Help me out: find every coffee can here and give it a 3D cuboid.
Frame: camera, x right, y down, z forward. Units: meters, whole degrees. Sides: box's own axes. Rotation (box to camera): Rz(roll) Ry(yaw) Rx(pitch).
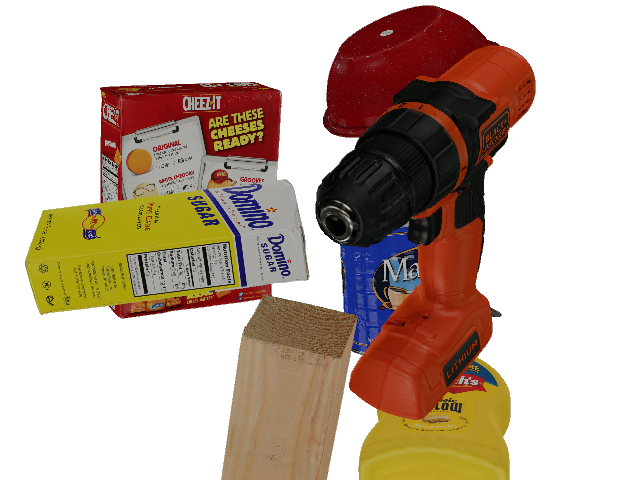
[{"bbox_3d":[0.072,0.038,1.099,0.103,0.140,0.103,-4,13,1],"label":"coffee can"}]

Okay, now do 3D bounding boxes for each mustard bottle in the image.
[{"bbox_3d":[0.087,0.123,0.758,0.096,0.058,0.191,-1,19,11],"label":"mustard bottle"}]

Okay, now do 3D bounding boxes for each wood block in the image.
[{"bbox_3d":[-0.033,0.167,0.969,0.090,0.206,0.090,12,23,6],"label":"wood block"}]

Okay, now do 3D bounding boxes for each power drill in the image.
[{"bbox_3d":[0.055,0.005,0.580,0.057,0.188,0.184,24,41,26],"label":"power drill"}]

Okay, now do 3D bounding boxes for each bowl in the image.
[{"bbox_3d":[0.066,-0.149,0.884,0.162,0.055,0.162,-21,25,10],"label":"bowl"}]

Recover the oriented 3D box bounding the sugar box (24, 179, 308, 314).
[{"bbox_3d":[-0.100,0.001,0.712,0.176,0.048,0.093,-10,24,-3],"label":"sugar box"}]

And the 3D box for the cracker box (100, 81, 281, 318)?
[{"bbox_3d":[-0.128,-0.043,1.036,0.163,0.214,0.072,-7,19,-29],"label":"cracker box"}]
